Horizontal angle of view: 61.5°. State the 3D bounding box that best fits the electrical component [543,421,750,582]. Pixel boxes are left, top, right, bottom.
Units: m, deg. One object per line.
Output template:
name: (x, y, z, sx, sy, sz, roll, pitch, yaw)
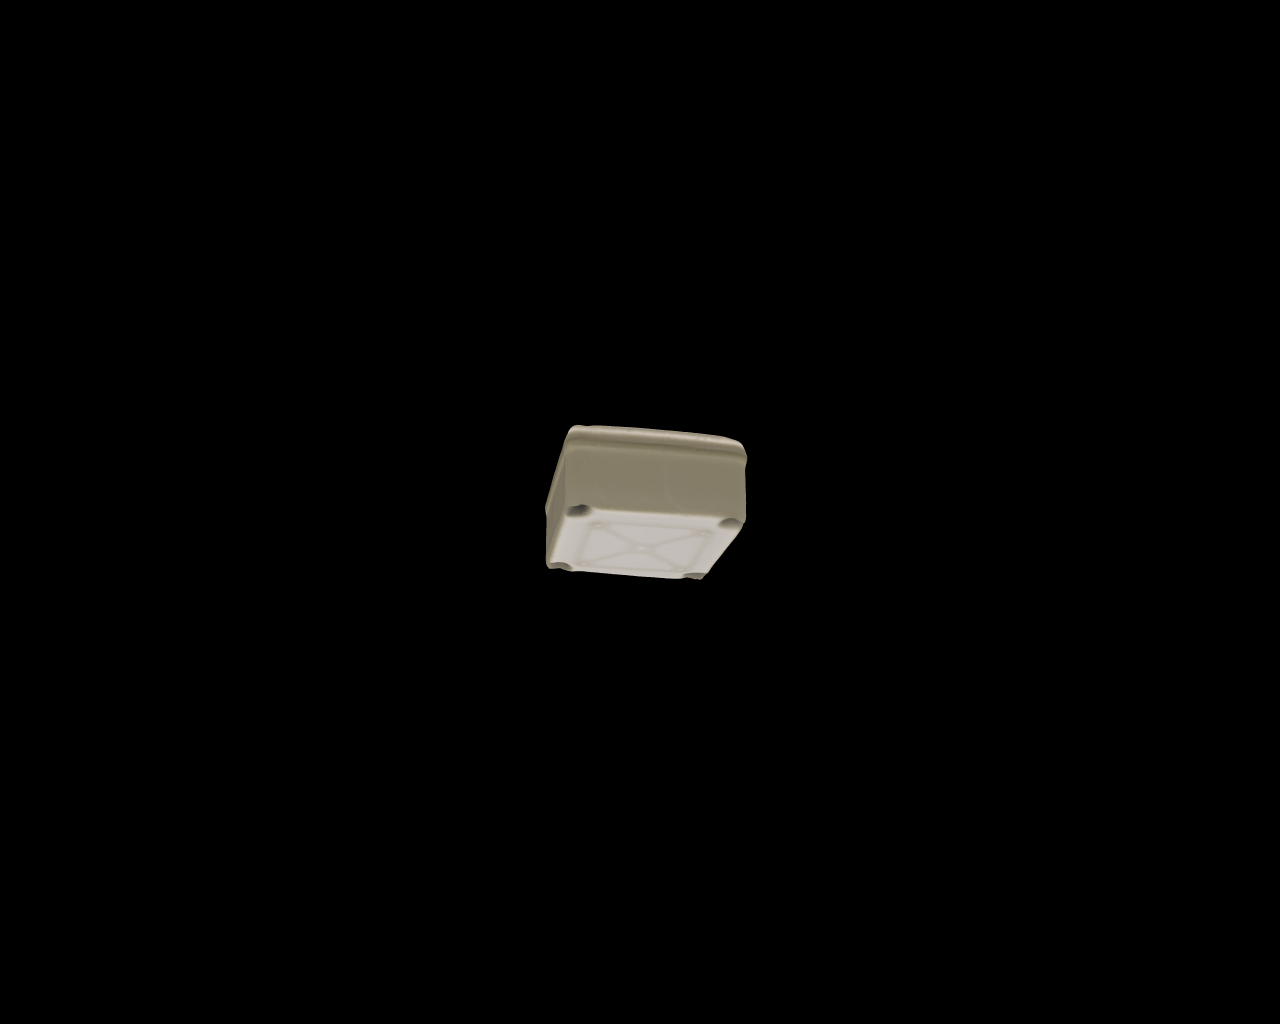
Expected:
electrical component: (0.001, -0.003, 0.650, 0.109, 0.056, 0.108, 5, -24, -10)
